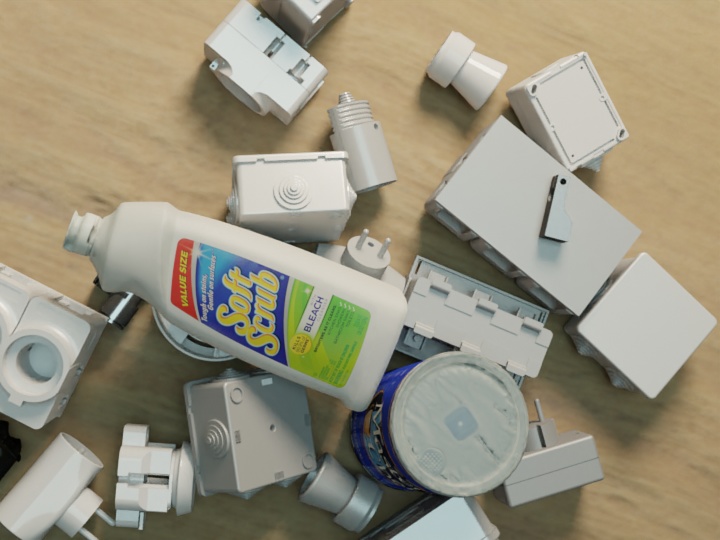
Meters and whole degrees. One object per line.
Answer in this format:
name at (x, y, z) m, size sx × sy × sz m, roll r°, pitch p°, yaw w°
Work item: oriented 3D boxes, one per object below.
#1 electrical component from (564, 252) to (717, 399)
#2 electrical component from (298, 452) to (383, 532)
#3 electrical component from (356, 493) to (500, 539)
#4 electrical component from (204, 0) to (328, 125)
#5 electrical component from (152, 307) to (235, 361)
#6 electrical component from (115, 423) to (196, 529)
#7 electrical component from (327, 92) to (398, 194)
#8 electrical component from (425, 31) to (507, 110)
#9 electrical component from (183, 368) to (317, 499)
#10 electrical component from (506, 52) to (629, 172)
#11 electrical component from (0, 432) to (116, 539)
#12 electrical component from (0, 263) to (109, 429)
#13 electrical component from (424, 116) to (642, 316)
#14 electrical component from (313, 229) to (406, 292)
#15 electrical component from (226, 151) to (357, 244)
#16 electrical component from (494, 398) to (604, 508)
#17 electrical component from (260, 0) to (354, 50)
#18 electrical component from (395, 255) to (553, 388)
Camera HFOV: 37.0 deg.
electrical component at (0.233, 0.046, 0.904) m, size 0.100 × 0.048 × 0.099 m, roll 43°, pitch 83°, yaw -4°
electrical component at (-0.016, 0.180, 0.866) m, size 0.055 × 0.045 × 0.045 m, roll 33°, pitch 84°, yaw -6°
electrical component at (0.050, 0.222, 0.857) m, size 0.113 × 0.078 × 0.057 m, roll -32°, pitch 89°, yaw -8°
electrical component at (-0.079, -0.164, 0.870) m, size 0.089 × 0.050 × 0.055 m, roll 40°, pitch 83°, yaw -4°
electrical component at (-0.113, 0.022, 0.850) m, size 0.099 × 0.064 × 0.099 m, roll 0°, pitch 88°, yaw -8°
electrical component at (-0.158, 0.162, 0.841) m, size 0.057 × 0.058 × 0.078 m, roll 5°, pitch 87°, yaw -5°
electrical component at (-0.001, -0.106, 0.881) m, size 0.043 × 0.043 × 0.081 m, roll -17°, pitch 90°, yaw -8°
electrical component at (0.088, -0.167, 0.896) m, size 0.055 × 0.045 × 0.045 m, roll 34°, pitch 84°, yaw -5°
electrical component at (-0.083, 0.123, 0.835) m, size 0.100 × 0.048 × 0.099 m, roll -7°, pitch 88°, yaw -47°
electrical component at (0.174, -0.124, 0.901) m, size 0.062 × 0.061 × 0.096 m, roll -31°, pitch 99°, yaw -8°
electrical component at (-0.228, 0.181, 0.837) m, size 0.079 × 0.043 × 0.077 m, roll 40°, pitch 83°, yaw -5°
electrical component at (-0.283, 0.045, 0.814) m, size 0.150 × 0.061 × 0.089 m, roll 27°, pitch 94°, yaw -1°
electrical component at (0.140, -0.042, 0.889) m, size 0.150 × 0.062 × 0.089 m, roll 39°, pitch 83°, yaw -5°
electrical component at (0.000, 0.000, 0.864) m, size 0.077 × 0.044 × 0.079 m, roll 22°, pitch 129°, yaw -6°
electrical component at (-0.055, -0.054, 0.845) m, size 0.100 × 0.099 × 0.048 m, roll -3°, pitch 76°, yaw -8°
electrical component at (0.147, 0.145, 0.889) m, size 0.083 × 0.047 × 0.075 m, roll -15°, pitch 90°, yaw -8°
electrical component at (-0.041, -0.228, 0.855) m, size 0.061 × 0.096 × 0.061 m, roll 44°, pitch 83°, yaw -3°
electrical component at (0.090, 0.047, 0.877) m, size 0.121 × 0.063 × 0.078 m, roll 23°, pitch 85°, yaw -6°
